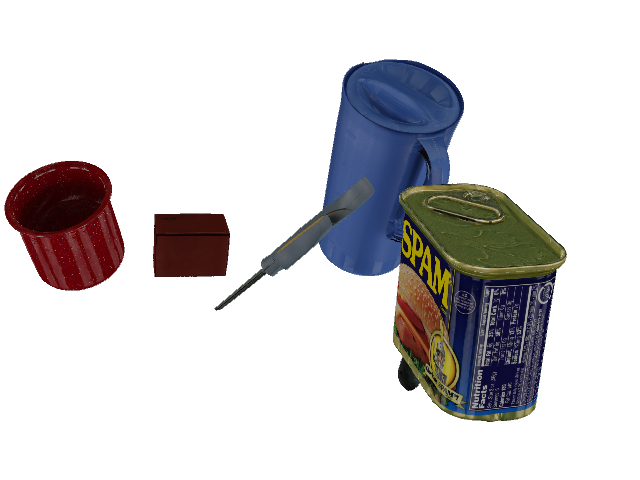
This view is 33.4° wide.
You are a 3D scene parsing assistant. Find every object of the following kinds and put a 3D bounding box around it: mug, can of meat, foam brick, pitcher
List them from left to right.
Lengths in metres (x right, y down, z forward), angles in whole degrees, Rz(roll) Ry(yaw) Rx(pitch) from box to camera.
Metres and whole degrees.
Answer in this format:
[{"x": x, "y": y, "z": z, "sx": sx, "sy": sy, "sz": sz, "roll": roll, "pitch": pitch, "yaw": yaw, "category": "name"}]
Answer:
[{"x": -0.222, "y": -0.019, "z": 0.951, "sx": 0.093, "sy": 0.117, "sz": 0.081, "roll": -7, "pitch": -44, "yaw": 1, "category": "mug"}, {"x": -0.138, "y": 0.004, "z": 1.136, "sx": 0.078, "sy": 0.051, "sz": 0.053, "roll": 0, "pitch": 25, "yaw": -10, "category": "foam brick"}, {"x": 0.073, "y": -0.068, "z": 1.207, "sx": 0.145, "sy": 0.243, "sz": 0.149, "roll": 21, "pitch": 44, "yaw": 8, "category": "pitcher"}, {"x": 0.073, "y": 0.029, "z": 0.527, "sx": 0.057, "sy": 0.084, "sz": 0.102, "roll": -4, "pitch": 25, "yaw": -14, "category": "can of meat"}]

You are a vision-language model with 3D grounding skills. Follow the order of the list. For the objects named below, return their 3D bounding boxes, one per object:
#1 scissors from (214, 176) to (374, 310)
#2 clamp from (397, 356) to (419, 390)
[{"x": -0.037, "y": 0.020, "z": 0.794, "sx": 0.202, "sy": 0.016, "sz": 0.096, "roll": -40, "pitch": 3, "yaw": 32, "category": "scissors"}, {"x": 0.108, "y": 0.051, "z": 0.953, "sx": 0.120, "sy": 0.171, "sz": 0.039, "roll": -15, "pitch": 1, "yaw": -36, "category": "clamp"}]
